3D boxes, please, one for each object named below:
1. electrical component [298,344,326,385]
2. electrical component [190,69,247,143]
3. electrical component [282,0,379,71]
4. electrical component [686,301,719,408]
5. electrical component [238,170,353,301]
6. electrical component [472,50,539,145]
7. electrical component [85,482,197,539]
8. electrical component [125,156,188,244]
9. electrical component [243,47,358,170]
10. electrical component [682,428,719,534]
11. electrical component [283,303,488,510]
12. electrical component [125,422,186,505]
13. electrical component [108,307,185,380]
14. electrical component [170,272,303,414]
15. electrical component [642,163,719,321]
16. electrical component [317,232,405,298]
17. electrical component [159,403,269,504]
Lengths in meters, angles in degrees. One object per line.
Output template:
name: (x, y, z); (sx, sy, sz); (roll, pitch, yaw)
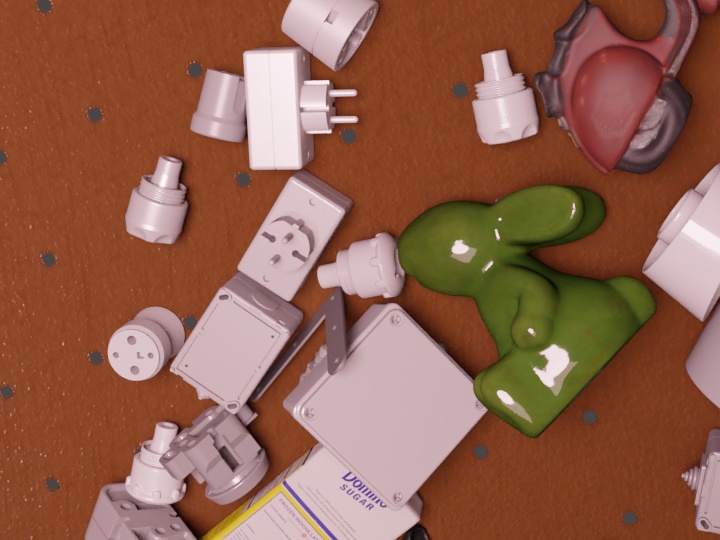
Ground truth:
electrical component: (-0.026, 0.086, 0.823); (0.040, 0.040, 0.078); (17, 107, 5)
electrical component: (-0.099, -0.120, 0.783); (0.040, 0.040, 0.046); (15, 101, 6)
electrical component: (-0.022, -0.174, 0.747); (0.047, 0.055, 0.055); (34, 108, 4)
electrical component: (0.275, 0.068, 0.735); (0.099, 0.099, 0.064); (29, 114, 1)
electrical component: (-0.051, -0.021, 0.780); (0.047, 0.075, 0.083); (33, 108, 0)
electrical component: (0.099, -0.120, 0.745); (0.043, 0.043, 0.062); (-11, 102, 13)
electrical component: (-0.176, 0.221, 0.858); (0.095, 0.054, 0.059); (38, 113, 42)
electrical component: (-0.150, -0.054, 0.806); (0.043, 0.043, 0.062); (20, 106, 4)
electrical component: (-0.039, -0.116, 0.768); (0.076, 0.047, 0.083); (0, 105, 10)
electrical component: (0.283, 0.155, 0.779); (0.096, 0.061, 0.061); (10, 106, 16)
electrical component: (0.020, 0.097, 0.784); (0.108, 0.056, 0.108); (45, 80, -11)
electrical component: (-0.160, 0.154, 0.863); (0.048, 0.048, 0.062); (13, 100, 6)
electrical component: (-0.165, 0.057, 0.832); (0.045, 0.055, 0.045); (3, 105, 9)
electrical component: (-0.095, 0.058, 0.816); (0.062, 0.061, 0.096); (34, 107, 0)
electrical component: (0.237, -0.020, 0.721); (0.064, 0.099, 0.099); (35, 108, 6)
electrical component: (0.000, 0.000, 0.794); (0.062, 0.048, 0.048); (-11, 103, 19)
electrical component: (-0.108, 0.144, 0.839); (0.078, 0.058, 0.057); (-42, 106, -23)
